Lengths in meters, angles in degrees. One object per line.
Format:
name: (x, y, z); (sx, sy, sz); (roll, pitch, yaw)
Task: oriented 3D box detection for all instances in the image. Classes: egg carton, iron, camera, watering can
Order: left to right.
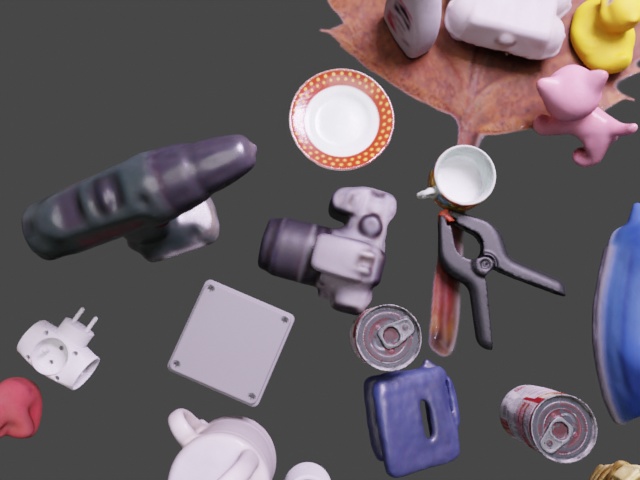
watering can: (-0.091, 0.243, 0.562); (0.173, 0.194, 0.101); (30, 82, 3)
camera: (0.006, 0.002, 0.647); (0.137, 0.101, 0.143); (14, 82, 0)
egg carton: (0.233, -0.285, 0.712); (0.150, 0.069, 0.107); (13, 82, 0)
iron: (0.386, 0.084, 0.627); (0.118, 0.141, 0.258); (14, 82, 1)

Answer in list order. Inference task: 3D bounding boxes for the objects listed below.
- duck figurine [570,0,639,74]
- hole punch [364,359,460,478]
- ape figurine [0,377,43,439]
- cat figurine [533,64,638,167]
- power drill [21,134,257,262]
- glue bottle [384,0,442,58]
duck figurine: (0.363, -0.265, 0.705); (0.077, 0.086, 0.104); (-12, 82, -3)
hole punch: (0.104, 0.193, 0.628); (0.101, 0.091, 0.109); (-9, 82, -3)
ape figurine: (-0.344, 0.188, 0.613); (0.078, 0.092, 0.076); (37, 82, 4)
cat figurine: (0.308, -0.155, 0.671); (0.128, 0.117, 0.067); (36, 82, 4)
power drill: (-0.167, -0.035, 0.592); (0.229, 0.208, 0.075); (-20, 83, -4)
glue bottle: (0.113, -0.279, 0.654); (0.037, 0.173, 0.078); (-33, 84, -6)
